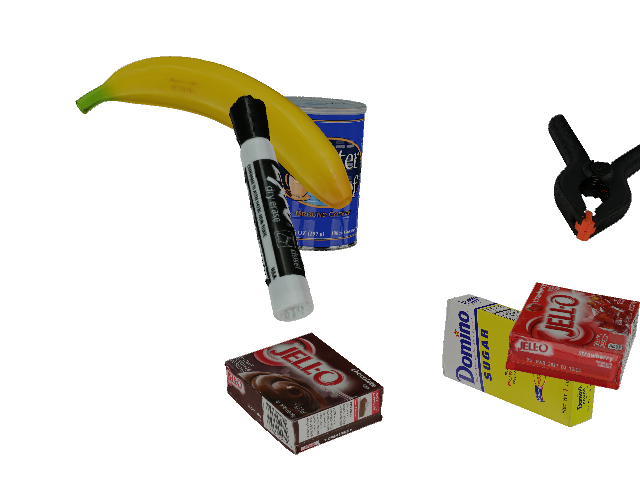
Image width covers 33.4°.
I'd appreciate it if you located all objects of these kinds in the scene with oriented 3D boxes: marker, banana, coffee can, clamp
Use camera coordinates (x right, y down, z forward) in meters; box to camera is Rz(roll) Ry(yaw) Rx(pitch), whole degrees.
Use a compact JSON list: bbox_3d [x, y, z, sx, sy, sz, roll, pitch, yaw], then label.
[{"bbox_3d":[-0.025,-0.019,0.513,0.020,0.121,0.020,-11,-27,-6],"label":"marker"},{"bbox_3d":[-0.062,-0.082,0.723,0.198,0.069,0.037,20,-13,9],"label":"banana"},{"bbox_3d":[-0.009,-0.069,1.070,0.103,0.140,0.103,3,13,-1],"label":"coffee can"},{"bbox_3d":[0.282,-0.072,1.128,0.120,0.039,0.171,17,46,20],"label":"clamp"}]

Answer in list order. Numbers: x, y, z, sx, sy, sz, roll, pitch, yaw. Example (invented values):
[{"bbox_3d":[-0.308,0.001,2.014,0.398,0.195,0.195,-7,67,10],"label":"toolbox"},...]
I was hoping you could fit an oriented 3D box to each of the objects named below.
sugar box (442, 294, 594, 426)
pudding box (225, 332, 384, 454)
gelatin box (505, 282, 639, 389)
[{"bbox_3d":[0.208,0.124,1.136,0.048,0.093,0.177,-10,18,-43],"label":"sugar box"},{"bbox_3d":[-0.015,0.126,0.896,0.089,0.039,0.114,-17,31,-29],"label":"pudding box"},{"bbox_3d":[0.170,0.062,0.714,0.073,0.030,0.089,10,23,20],"label":"gelatin box"}]
